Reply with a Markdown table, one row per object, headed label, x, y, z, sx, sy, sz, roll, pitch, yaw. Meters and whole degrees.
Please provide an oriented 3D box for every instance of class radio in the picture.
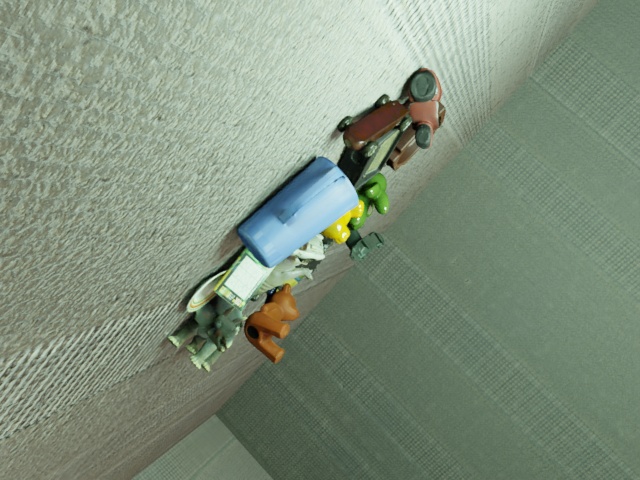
| label | x | y | z | sx | sy | sz | roll | pitch | yaw |
| --- | --- | --- | --- | --- | --- | --- | --- | --- | --- |
| radio | 0.120 | -0.217 | 1.291 | 0.131 | 0.073 | 0.229 | -40 | 168 | -28 |

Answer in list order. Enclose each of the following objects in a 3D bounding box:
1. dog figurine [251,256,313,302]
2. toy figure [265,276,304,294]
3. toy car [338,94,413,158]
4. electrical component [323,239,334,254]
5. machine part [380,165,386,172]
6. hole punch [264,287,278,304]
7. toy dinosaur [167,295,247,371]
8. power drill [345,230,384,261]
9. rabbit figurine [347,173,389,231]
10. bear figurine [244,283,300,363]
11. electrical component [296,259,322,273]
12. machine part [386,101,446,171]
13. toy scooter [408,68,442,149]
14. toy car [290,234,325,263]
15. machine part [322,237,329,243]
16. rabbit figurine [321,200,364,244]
| label | x | y | z | sx | sy | sz | roll | pitch | yaw |
| --- | --- | --- | --- | --- | --- | --- | --- | --- | --- |
| dog figurine | -0.134 | 0.058 | 1.361 | 0.191 | 0.172 | 0.121 | -19 | -158 | -1 |
| toy figure | -0.098 | 0.105 | 1.659 | 0.180 | 0.082 | 0.089 | -39 | 170 | 6 |
| toy car | 0.119 | -0.243 | 1.142 | 0.202 | 0.089 | 0.053 | -39 | 168 | -38 |
| electrical component | -0.004 | -0.006 | 1.576 | 0.045 | 0.102 | 0.078 | -48 | 159 | -44 |
| machine part | 0.095 | -0.131 | 1.533 | 0.243 | 0.079 | 0.079 | -47 | 170 | 12 |
| hole punch | -0.144 | 0.111 | 1.503 | 0.116 | 0.092 | 0.142 | -45 | 167 | -26 |
| toy dinosaur | -0.274 | 0.237 | 1.414 | 0.192 | 0.131 | 0.404 | -43 | 176 | -11 |
| power drill | 0.109 | -0.048 | 1.629 | 0.232 | 0.207 | 0.085 | -38 | 142 | 1 |
| rabbit figurine | 0.113 | -0.119 | 1.427 | 0.170 | 0.121 | 0.159 | -48 | -157 | -8 |
| bear figurine | -0.103 | 0.206 | 1.391 | 0.196 | 0.132 | 0.120 | -30 | 141 | -54 |
| electrical component | -0.055 | 0.047 | 1.532 | 0.115 | 0.058 | 0.134 | -9 | 149 | -19 |
| machine part | 0.238 | -0.292 | 1.444 | 0.201 | 0.087 | 0.201 | -46 | 172 | 5 |
| toy scooter | 0.254 | -0.308 | 1.273 | 0.135 | 0.075 | 0.183 | -22 | 112 | -66 |
| toy car | -0.063 | 0.003 | 1.242 | 0.056 | 0.073 | 0.201 | -20 | 156 | 35 |
| machine part | -0.005 | -0.044 | 1.482 | 0.084 | 0.039 | 0.138 | -51 | 143 | -6 |
| rabbit figurine | 0.025 | -0.064 | 1.282 | 0.122 | 0.162 | 0.173 | -47 | -168 | 19 |
